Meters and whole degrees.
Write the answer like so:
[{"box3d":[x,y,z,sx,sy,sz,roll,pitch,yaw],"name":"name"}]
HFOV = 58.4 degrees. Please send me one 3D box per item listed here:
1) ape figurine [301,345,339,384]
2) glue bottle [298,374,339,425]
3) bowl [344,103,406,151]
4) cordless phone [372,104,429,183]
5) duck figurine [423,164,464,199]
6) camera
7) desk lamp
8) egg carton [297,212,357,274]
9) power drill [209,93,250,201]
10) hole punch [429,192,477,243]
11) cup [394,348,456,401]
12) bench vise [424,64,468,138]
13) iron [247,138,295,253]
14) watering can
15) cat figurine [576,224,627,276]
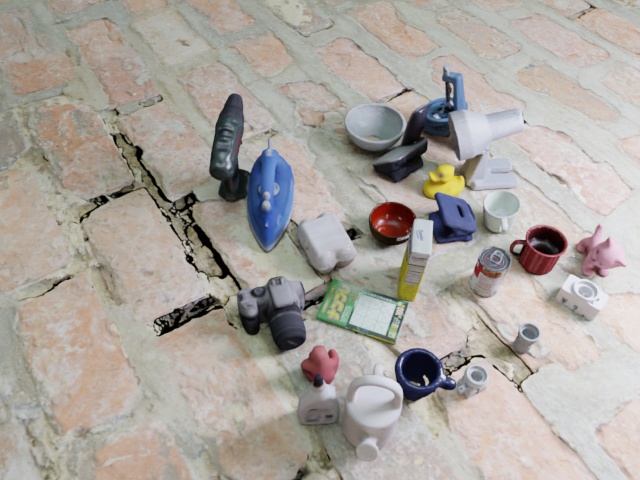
[{"box3d":[0.001,0.237,1.114,0.078,0.092,0.076,-3,51,-3],"name":"ape figurine"},{"box3d":[-0.002,0.283,1.026,0.078,0.173,0.037,-1,51,-2],"name":"glue bottle"},{"box3d":[0.147,-0.294,1.552,0.167,0.075,0.167,1,51,-1],"name":"bowl"},{"box3d":[0.211,-0.253,1.451,0.094,0.185,0.148,38,60,25],"name":"cordless phone"},{"box3d":[0.315,-0.154,1.438,0.104,0.086,0.077,-7,52,-6],"name":"duck figurine"},{"box3d":[-0.090,0.153,1.173,0.143,0.101,0.136,-12,53,-11],"name":"camera"},{"box3d":[0.407,-0.233,1.422,0.203,0.214,0.118,-4,52,-5],"name":"desk lamp"},{"box3d":[0.012,0.005,1.314,0.107,0.069,0.150,-19,54,-16],"name":"egg carton"},{"box3d":[-0.216,-0.209,1.390,0.075,0.208,0.229,3,51,2],"name":"power drill"},{"box3d":[0.318,-0.058,1.359,0.101,0.091,0.108,-5,52,-5],"name":"hole punch"},{"box3d":[0.196,0.270,1.091,0.117,0.095,0.092,18,53,13],"name":"cup"},{"box3d":[0.369,-0.350,1.510,0.207,0.220,0.121,16,53,11],"name":"bench vise"},{"box3d":[-0.121,-0.113,1.359,0.118,0.141,0.258,0,51,-1],"name":"iron"},{"box3d":[0.095,0.297,1.004,0.101,0.194,0.172,-8,52,-8],"name":"watering can"},{"box3d":[0.636,0.023,1.286,0.067,0.118,0.128,3,51,1],"name":"cat figurine"}]
